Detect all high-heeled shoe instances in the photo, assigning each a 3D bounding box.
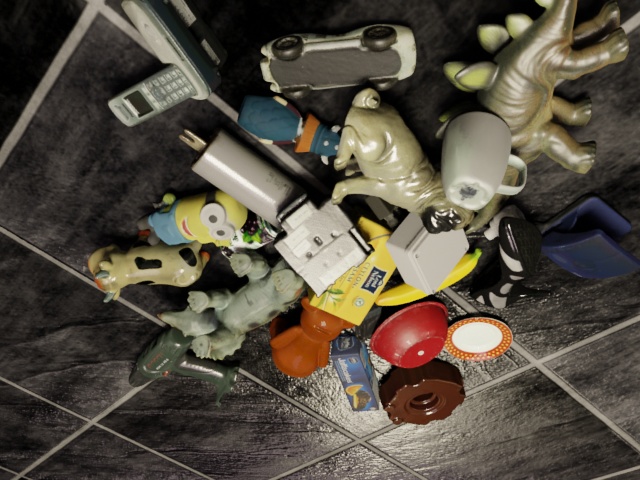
[{"bbox_3d":[0.277,0.036,0.856,0.145,0.086,0.248,1,145,38],"label":"high-heeled shoe"}]

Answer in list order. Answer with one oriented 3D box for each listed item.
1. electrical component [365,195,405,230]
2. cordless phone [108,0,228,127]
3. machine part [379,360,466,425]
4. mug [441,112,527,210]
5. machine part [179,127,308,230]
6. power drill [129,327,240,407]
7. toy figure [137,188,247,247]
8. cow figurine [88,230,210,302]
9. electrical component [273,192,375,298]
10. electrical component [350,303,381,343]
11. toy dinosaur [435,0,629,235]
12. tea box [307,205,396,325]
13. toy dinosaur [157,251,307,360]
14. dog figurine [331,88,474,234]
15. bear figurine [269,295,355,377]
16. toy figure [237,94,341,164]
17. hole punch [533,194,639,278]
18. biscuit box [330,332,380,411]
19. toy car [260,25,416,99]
[{"bbox_3d":[0.095,-0.061,0.823,0.021,0.063,0.094,-34,98,30],"label":"electrical component"},{"bbox_3d":[-0.230,-0.234,0.706,0.184,0.089,0.146,-18,126,27],"label":"cordless phone"},{"bbox_3d":[0.215,0.323,1.124,0.179,0.056,0.179,-4,130,-5],"label":"machine part"},{"bbox_3d":[0.194,-0.084,0.647,0.109,0.107,0.080,27,144,-6],"label":"mug"},{"bbox_3d":[-0.105,-0.091,0.814,0.243,0.079,0.079,36,126,-20],"label":"machine part"},{"bbox_3d":[-0.291,0.284,1.168,0.207,0.086,0.232,30,125,-8],"label":"power drill"},{"bbox_3d":[-0.205,-0.039,0.871,0.180,0.089,0.082,-7,149,25],"label":"toy figure"},{"bbox_3d":[-0.300,0.045,0.924,0.195,0.127,0.085,3,128,2],"label":"cow figurine"},{"bbox_3d":[-0.002,-0.002,0.789,0.115,0.058,0.134,-38,99,2],"label":"electrical component"},{"bbox_3d":[0.074,0.117,0.965,0.048,0.075,0.119,-22,138,-19],"label":"electrical component"},{"bbox_3d":[0.255,-0.155,0.702,0.199,0.105,0.470,6,136,12],"label":"toy dinosaur"},{"bbox_3d":[0.060,0.042,0.876,0.098,0.068,0.169,24,106,-14],"label":"tea box"},{"bbox_3d":[-0.108,0.095,0.946,0.405,0.192,0.131,-31,80,14],"label":"toy dinosaur"},{"bbox_3d":[0.123,-0.102,0.709,0.191,0.121,0.172,15,145,10],"label":"dog figurine"},{"bbox_3d":[-0.018,0.160,0.997,0.120,0.132,0.195,21,121,-11],"label":"bear figurine"},{"bbox_3d":[-0.038,-0.160,0.760,0.154,0.058,0.064,18,137,-15],"label":"toy figure"},{"bbox_3d":[0.414,0.010,0.830,0.142,0.092,0.116,29,132,-21],"label":"hole punch"},{"bbox_3d":[0.076,0.277,1.118,0.063,0.059,0.202,-8,128,15],"label":"biscuit box"},{"bbox_3d":[0.022,-0.230,0.693,0.202,0.056,0.073,-2,137,11],"label":"toy car"}]
